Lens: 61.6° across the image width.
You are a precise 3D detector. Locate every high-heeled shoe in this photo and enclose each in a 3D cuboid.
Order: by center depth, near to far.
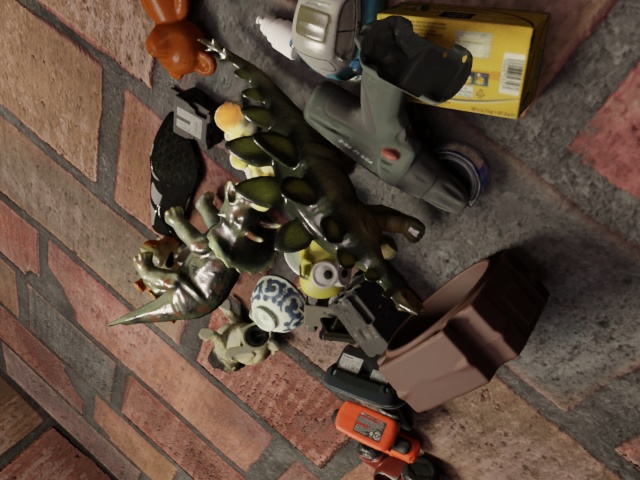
[{"bbox_3d":[-0.283,-0.121,1.011,0.145,0.086,0.248,-138,53,-62],"label":"high-heeled shoe"}]

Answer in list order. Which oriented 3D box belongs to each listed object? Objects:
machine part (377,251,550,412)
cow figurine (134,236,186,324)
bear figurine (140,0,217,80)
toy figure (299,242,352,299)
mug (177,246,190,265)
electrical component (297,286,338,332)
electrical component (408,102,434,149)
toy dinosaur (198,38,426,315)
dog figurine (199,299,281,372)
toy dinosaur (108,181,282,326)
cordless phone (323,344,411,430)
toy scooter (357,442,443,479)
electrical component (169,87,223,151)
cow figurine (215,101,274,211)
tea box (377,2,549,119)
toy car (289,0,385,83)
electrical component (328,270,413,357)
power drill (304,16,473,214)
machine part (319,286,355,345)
[{"bbox_3d":[0.181,0.114,0.699,0.087,0.201,0.201,46,137,4],"label":"machine part"},{"bbox_3d":[-0.324,0.073,1.138,0.086,0.127,0.194,20,145,27],"label":"cow figurine"},{"bbox_3d":[-0.234,-0.321,0.765,0.120,0.132,0.195,12,121,36],"label":"bear figurine"},{"bbox_3d":[0.002,-0.003,0.809,0.089,0.082,0.180,104,157,-78],"label":"toy figure"},{"bbox_3d":[-0.211,0.058,1.060,0.110,0.081,0.107,-3,129,34],"label":"mug"},{"bbox_3d":[-0.003,0.120,0.964,0.078,0.045,0.102,0,127,5],"label":"electrical component"},{"bbox_3d":[0.117,-0.134,0.699,0.063,0.021,0.093,-2,118,38],"label":"electrical component"},{"bbox_3d":[-0.012,-0.096,0.699,0.105,0.198,0.472,-52,60,38],"label":"toy dinosaur"},{"bbox_3d":[-0.159,0.234,1.141,0.173,0.121,0.190,30,148,23],"label":"dog figurine"},{"bbox_3d":[-0.211,0.058,0.939,0.192,0.131,0.404,42,111,15],"label":"toy dinosaur"},{"bbox_3d":[0.099,0.284,0.986,0.147,0.089,0.184,12,145,31],"label":"cordless phone"},{"bbox_3d":[0.158,0.473,1.069,0.184,0.075,0.135,14,127,34],"label":"toy scooter"},{"bbox_3d":[-0.213,-0.209,0.884,0.119,0.048,0.074,33,135,12],"label":"electrical component"},{"bbox_3d":[-0.095,-0.129,0.806,0.068,0.098,0.167,-26,100,5],"label":"cow figurine"},{"bbox_3d":[0.150,-0.200,0.592,0.170,0.068,0.098,20,131,27],"label":"tea box"},{"bbox_3d":[0.018,-0.256,0.631,0.109,0.103,0.161,29,135,17],"label":"toy car"},{"bbox_3d":[0.095,0.110,0.826,0.134,0.115,0.058,50,141,-8],"label":"electrical component"},{"bbox_3d":[0.095,-0.130,0.591,0.232,0.086,0.207,32,166,6],"label":"power drill"},{"bbox_3d":[0.050,0.131,0.917,0.084,0.039,0.138,16,129,-11],"label":"machine part"}]
